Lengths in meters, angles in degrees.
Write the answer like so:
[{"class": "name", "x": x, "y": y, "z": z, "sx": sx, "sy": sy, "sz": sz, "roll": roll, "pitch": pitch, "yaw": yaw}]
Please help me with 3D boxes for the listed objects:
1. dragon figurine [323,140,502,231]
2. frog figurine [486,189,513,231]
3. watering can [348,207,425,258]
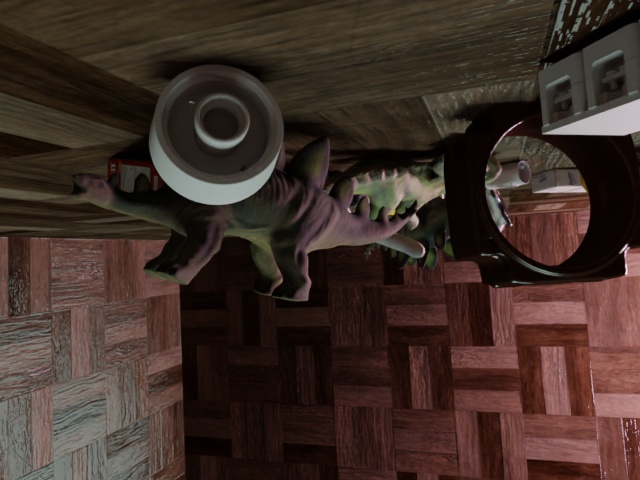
[{"class": "dragon figurine", "x": 0.139, "y": -0.106, "z": 0.793, "sx": 0.411, "sy": 0.123, "sz": 0.239, "roll": -4, "pitch": 161, "yaw": -44}, {"class": "frog figurine", "x": 0.390, "y": -0.063, "z": 1.310, "sx": 0.158, "sy": 0.136, "sz": 0.125, "roll": -25, "pitch": -164, "yaw": 25}, {"class": "watering can", "x": 0.003, "y": -0.046, "z": 0.919, "sx": 0.350, "sy": 0.103, "sz": 0.224, "roll": 24, "pitch": -169, "yaw": 30}]
